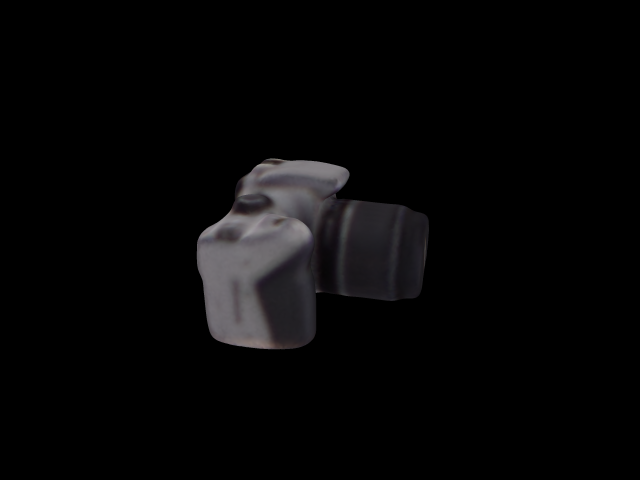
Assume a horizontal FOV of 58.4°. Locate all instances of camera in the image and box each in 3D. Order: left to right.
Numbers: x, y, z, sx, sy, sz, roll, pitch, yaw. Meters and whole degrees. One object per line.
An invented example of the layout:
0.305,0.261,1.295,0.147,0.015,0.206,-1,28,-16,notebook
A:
0.004,0.001,0.400,0.136,0.101,0.143,6,24,14,camera
